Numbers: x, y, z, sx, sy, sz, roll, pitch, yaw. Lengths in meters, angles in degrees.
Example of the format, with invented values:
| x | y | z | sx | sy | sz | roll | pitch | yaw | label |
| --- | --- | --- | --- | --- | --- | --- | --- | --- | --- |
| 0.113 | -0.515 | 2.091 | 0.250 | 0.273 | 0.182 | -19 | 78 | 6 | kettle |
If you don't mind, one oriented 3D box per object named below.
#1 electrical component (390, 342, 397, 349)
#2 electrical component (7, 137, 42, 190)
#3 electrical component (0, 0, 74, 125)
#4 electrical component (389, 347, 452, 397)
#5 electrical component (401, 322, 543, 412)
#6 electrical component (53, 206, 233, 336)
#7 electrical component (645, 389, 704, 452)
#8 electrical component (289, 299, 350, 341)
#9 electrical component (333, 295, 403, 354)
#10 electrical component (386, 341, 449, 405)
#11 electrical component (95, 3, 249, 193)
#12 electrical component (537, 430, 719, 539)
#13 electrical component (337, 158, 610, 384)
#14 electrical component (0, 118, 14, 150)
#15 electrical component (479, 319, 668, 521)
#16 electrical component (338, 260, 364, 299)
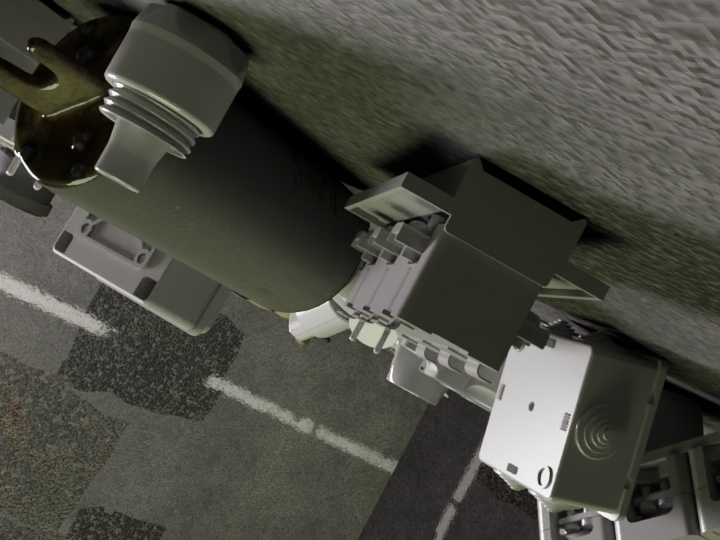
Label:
| x | y | z | sx | sy | sz | roll | pitch | yaw | label |
| --- | --- | --- | --- | --- | --- | --- | --- | --- | --- |
| 0.026 | 0.034 | 0.886 | 0.080 | 0.051 | 0.080 | 28 | 175 | 3 | electrical component |
| -0.198 | -0.089 | 0.691 | 0.066 | 0.076 | 0.047 | 30 | 175 | -24 | electrical component |
| -0.202 | -0.116 | 0.508 | 0.121 | 0.063 | 0.079 | 25 | 174 | 34 | electrical component |
| 0.056 | 0.070 | 1.026 | 0.099 | 0.064 | 0.099 | 28 | 175 | 2 | electrical component |
| 0.098 | 0.066 | 0.751 | 0.089 | 0.061 | 0.150 | 26 | 175 | 27 | electrical component |
| -0.116 | -0.031 | 0.657 | 0.109 | 0.108 | 0.056 | 24 | 171 | 40 | electrical component |
| 0.166 | 0.104 | 0.685 | 0.108 | 0.060 | 0.108 | 8 | 157 | 4 | electrical component |
| -0.027 | 0.030 | 0.843 | 0.043 | 0.043 | 0.081 | 30 | 151 | -21 | electrical component |
| 0.017 | 0.029 | 0.772 | 0.077 | 0.079 | 0.043 | 28 | 133 | 3 | electrical component |
| 0.063 | 0.064 | 0.841 | 0.044 | 0.077 | 0.079 | 27 | 176 | 25 | electrical component |
| -0.070 | -0.058 | 0.375 | 0.043 | 0.062 | 0.043 | 28 | 175 | 3 | electrical component |
| 0.188 | 0.147 | 0.616 | 0.150 | 0.061 | 0.089 | -26 | 137 | 35 | electrical component |
| 0.032 | 0.001 | 0.413 | 0.079 | 0.063 | 0.121 | 29 | 175 | -8 | electrical component |
| -0.249 | -0.112 | 0.866 | 0.109 | 0.056 | 0.109 | 30 | 175 | -18 | electrical component |
| 0.114 | 0.080 | 0.593 | 0.048 | 0.099 | 0.100 | 16 | 180 | -21 | electrical component |
| 0.000 | 0.000 | 0.714 | 0.081 | 0.043 | 0.043 | 30 | 175 | -24 | electrical component |
